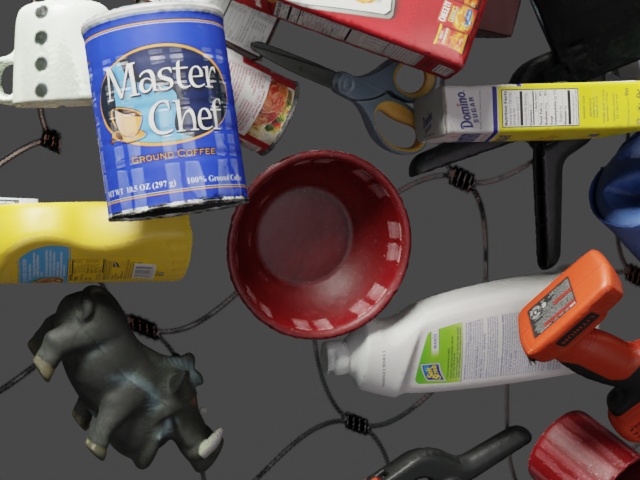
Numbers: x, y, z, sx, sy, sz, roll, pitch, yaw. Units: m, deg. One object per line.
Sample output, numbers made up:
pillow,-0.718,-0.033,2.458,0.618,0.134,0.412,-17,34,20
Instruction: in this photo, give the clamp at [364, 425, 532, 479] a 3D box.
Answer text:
clamp,0.125,0.224,1.001,0.171,0.039,0.120,13,89,-25

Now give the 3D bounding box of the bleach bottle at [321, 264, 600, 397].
bleach bottle,0.125,0.085,0.963,0.250,0.068,0.102,-5,104,-14

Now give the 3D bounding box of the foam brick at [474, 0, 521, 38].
foam brick,0.130,-0.202,0.906,0.051,0.078,0.053,10,96,-19

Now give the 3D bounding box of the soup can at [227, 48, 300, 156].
soup can,-0.077,-0.119,0.865,0.102,0.068,0.068,24,92,-18

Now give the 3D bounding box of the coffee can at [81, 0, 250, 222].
coffee can,-0.110,-0.089,0.765,0.102,0.103,0.140,-8,89,-15

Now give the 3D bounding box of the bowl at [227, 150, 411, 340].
bowl,-0.006,0.001,0.913,0.162,0.055,0.162,-3,101,-16

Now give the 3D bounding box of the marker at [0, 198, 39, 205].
marker,-0.285,-0.026,0.845,0.121,0.020,0.020,2,99,-17

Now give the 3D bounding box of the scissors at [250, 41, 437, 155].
scissors,0.032,-0.143,0.891,0.201,0.016,0.096,36,77,-38

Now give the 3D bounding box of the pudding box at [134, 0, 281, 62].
pudding box,-0.081,-0.208,0.864,0.113,0.039,0.090,25,92,-17

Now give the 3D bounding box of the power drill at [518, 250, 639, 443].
power drill,0.279,0.084,0.913,0.187,0.057,0.185,31,119,-22

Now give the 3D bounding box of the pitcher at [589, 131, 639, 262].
pitcher,0.368,0.011,0.970,0.145,0.149,0.242,-25,123,36

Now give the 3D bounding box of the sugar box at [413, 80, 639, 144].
sugar box,0.175,-0.106,0.893,0.176,0.093,0.048,-5,91,-9

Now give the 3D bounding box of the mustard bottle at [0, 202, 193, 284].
mustard bottle,-0.200,0.003,0.836,0.191,0.096,0.058,-2,70,-16

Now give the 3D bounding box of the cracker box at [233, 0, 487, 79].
cracker box,0.032,-0.237,0.816,0.213,0.072,0.164,19,87,-4

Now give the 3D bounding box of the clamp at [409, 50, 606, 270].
clamp,0.186,-0.099,0.962,0.164,0.036,0.210,27,88,-13

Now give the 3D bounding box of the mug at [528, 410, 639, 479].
mug,0.242,0.223,0.998,0.117,0.082,0.093,-48,142,-4
